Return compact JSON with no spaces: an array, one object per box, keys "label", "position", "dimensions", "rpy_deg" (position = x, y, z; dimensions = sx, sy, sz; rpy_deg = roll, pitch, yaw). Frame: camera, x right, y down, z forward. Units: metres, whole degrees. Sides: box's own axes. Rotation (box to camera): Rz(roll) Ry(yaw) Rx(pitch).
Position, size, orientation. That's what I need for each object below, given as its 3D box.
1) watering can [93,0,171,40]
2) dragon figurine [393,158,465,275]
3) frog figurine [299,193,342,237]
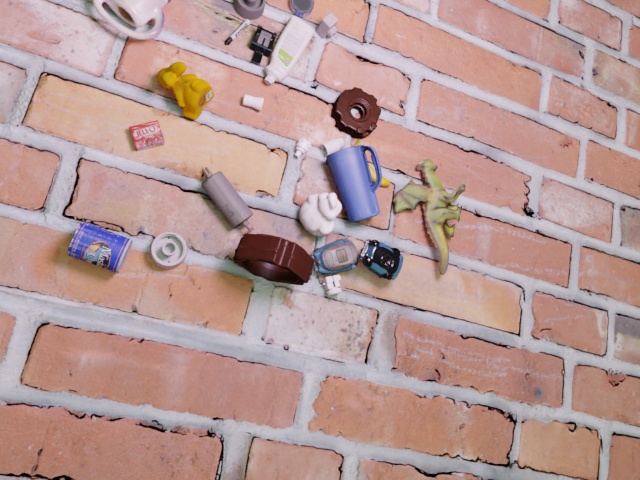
[{"label":"watering can","position":[-0.611,-0.771,1.584],"dimensions":[0.346,0.103,0.227],"rpy_deg":[41,69,-7]},{"label":"dragon figurine","position":[0.371,-0.103,1.805],"dimensions":[0.243,0.120,0.416],"rpy_deg":[16,73,2]},{"label":"frog figurine","position":[0.005,-0.082,1.627],"dimensions":[0.123,0.158,0.138],"rpy_deg":[-13,86,-19]}]
